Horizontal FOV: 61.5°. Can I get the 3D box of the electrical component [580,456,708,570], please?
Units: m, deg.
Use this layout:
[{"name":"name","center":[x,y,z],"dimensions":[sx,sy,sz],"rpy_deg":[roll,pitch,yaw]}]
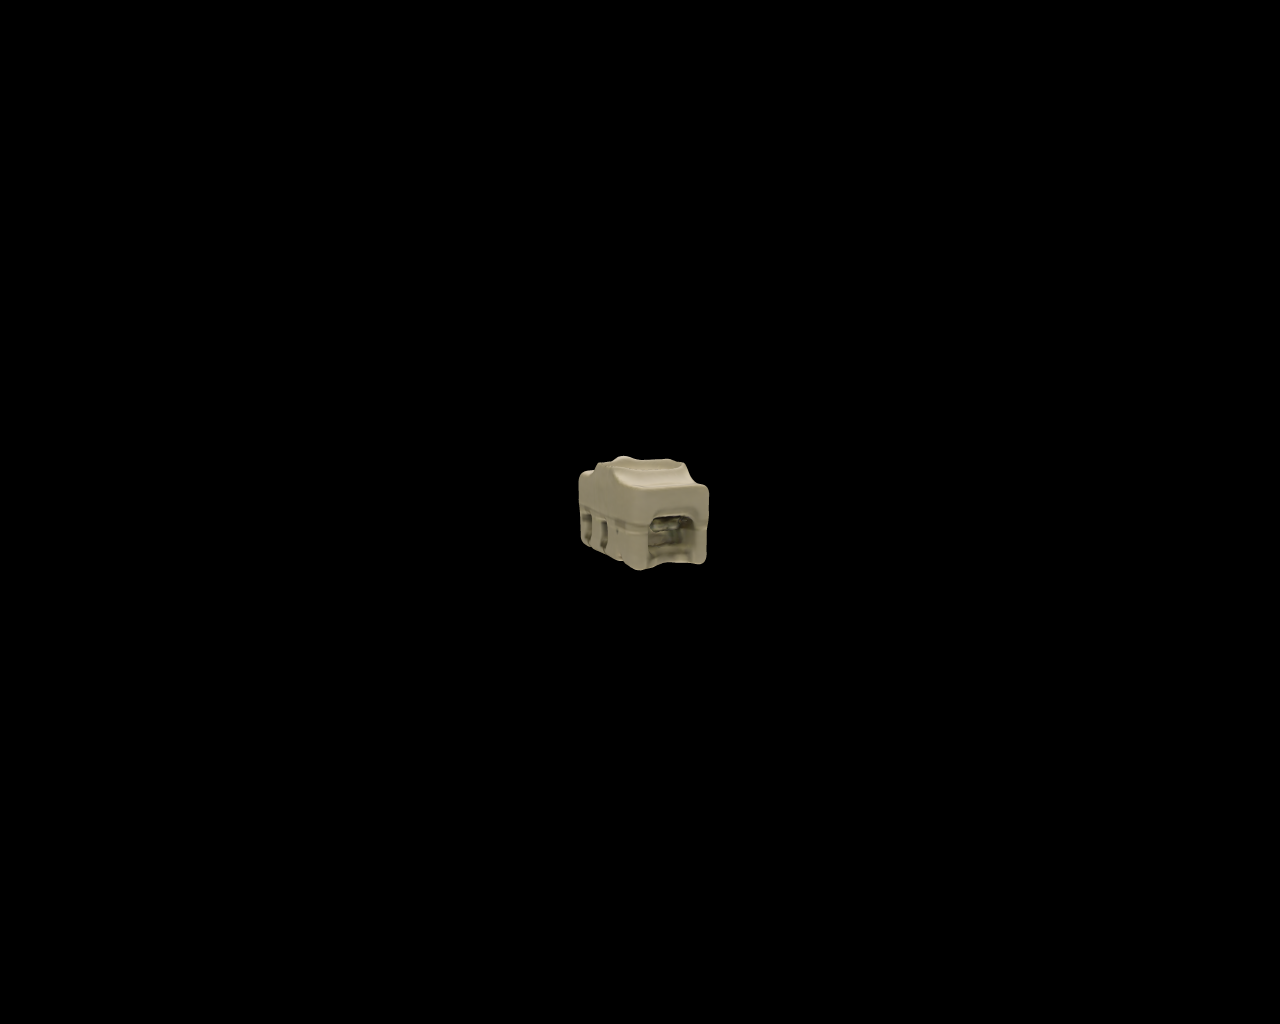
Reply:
[{"name":"electrical component","center":[0.001,-0.003,0.650],"dimensions":[0.050,0.055,0.089],"rpy_deg":[-4,10,-23]}]
